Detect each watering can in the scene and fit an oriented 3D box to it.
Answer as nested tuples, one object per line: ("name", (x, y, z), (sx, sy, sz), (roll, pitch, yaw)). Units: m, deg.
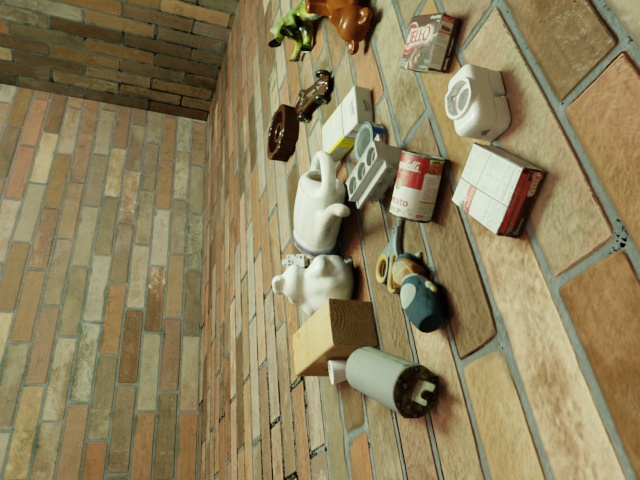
("watering can", (0.003, -0.054, 1.078), (0.354, 0.104, 0.220), (-104, 20, -62))

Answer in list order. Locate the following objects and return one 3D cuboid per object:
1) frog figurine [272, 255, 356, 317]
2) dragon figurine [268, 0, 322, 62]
("frog figurine", (-0.012, 0.091, 1.044), (0.125, 0.159, 0.134), (-112, 35, -51))
("dragon figurine", (-0.050, -0.682, 1.516), (0.407, 0.121, 0.246), (-15, 61, 58))
